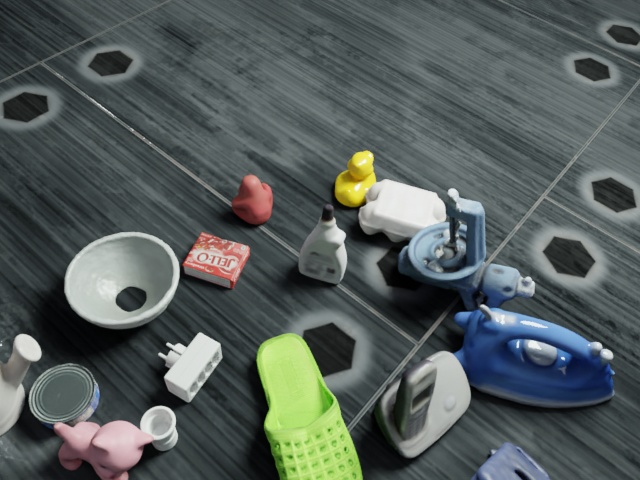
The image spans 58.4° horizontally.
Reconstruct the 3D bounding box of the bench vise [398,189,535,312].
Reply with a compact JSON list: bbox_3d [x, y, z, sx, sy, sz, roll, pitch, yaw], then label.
[{"bbox_3d":[0.236,0.013,0.885,0.207,0.220,0.121,10,53,2],"label":"bench vise"}]

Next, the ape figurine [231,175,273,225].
[{"bbox_3d":[-0.117,-0.077,0.998,0.078,0.092,0.076,-15,56,-16],"label":"ape figurine"}]

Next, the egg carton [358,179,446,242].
[{"bbox_3d":[0.146,-0.045,1.014,0.150,0.069,0.107,16,53,6],"label":"egg carton"}]

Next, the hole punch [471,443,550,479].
[{"bbox_3d":[0.253,0.321,0.737,0.101,0.091,0.108,-33,63,-26],"label":"hole punch"}]

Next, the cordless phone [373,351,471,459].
[{"bbox_3d":[0.148,0.197,0.760,0.148,0.185,0.094,-34,63,-27],"label":"cordless phone"}]

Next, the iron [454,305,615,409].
[{"bbox_3d":[0.325,0.162,0.831,0.258,0.141,0.119,15,53,6],"label":"iron"}]

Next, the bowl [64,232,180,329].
[{"bbox_3d":[-0.296,0.073,0.879,0.167,0.075,0.167,3,53,-3],"label":"bowl"}]

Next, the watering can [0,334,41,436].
[{"bbox_3d":[-0.446,0.169,0.717,0.100,0.194,0.173,38,59,21],"label":"watering can"}]

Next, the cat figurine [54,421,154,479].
[{"bbox_3d":[-0.272,0.257,0.716,0.127,0.118,0.067,17,53,7],"label":"cat figurine"}]

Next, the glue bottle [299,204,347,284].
[{"bbox_3d":[0.008,0.003,0.899,0.078,0.173,0.037,17,54,8],"label":"glue bottle"}]

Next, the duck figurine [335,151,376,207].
[{"bbox_3d":[0.069,-0.119,1.051,0.077,0.086,0.105,24,55,12],"label":"duck figurine"}]
